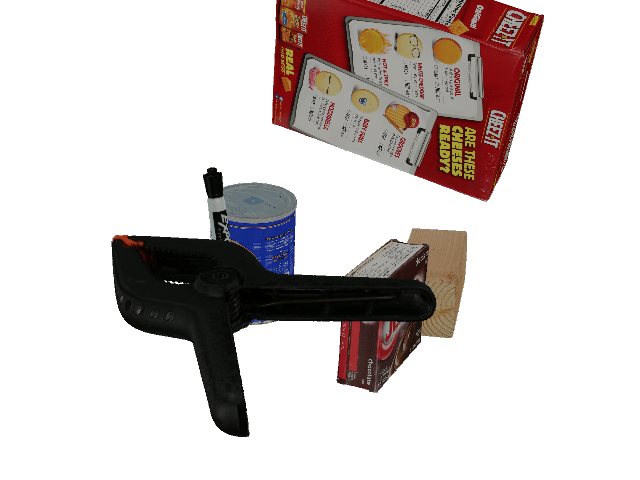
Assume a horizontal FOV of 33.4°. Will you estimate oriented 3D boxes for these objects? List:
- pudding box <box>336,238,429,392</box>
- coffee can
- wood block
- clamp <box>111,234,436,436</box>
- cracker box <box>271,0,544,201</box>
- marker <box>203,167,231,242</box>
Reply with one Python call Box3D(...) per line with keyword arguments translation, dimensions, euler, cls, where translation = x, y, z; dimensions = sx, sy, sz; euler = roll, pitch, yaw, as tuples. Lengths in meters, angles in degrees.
Box3D(translation=(0.051, 0.056, 0.848), dimensions=(0.039, 0.090, 0.113), euler=(11, 20, 19), cls="pudding box")
Box3D(translation=(-0.081, 0.015, 1.274), dimensions=(0.103, 0.140, 0.103), euler=(1, 26, -1), cls="coffee can")
Box3D(translation=(0.170, 0.061, 1.627), dimensions=(0.091, 0.090, 0.206), euler=(4, 23, 11), cls="wood block")
Box3D(translation=(-0.047, 0.035, 0.641), dimensions=(0.164, 0.036, 0.210), euler=(-22, 32, -35), cls="clamp")
Box3D(translation=(0.068, -0.145, 0.917), dimensions=(0.214, 0.164, 0.072), euler=(21, 50, 14), cls="cracker box")
Box3D(translation=(-0.099, -0.012, 1.049), dimensions=(0.020, 0.121, 0.020), euler=(-6, 16, 2), cls="marker")
